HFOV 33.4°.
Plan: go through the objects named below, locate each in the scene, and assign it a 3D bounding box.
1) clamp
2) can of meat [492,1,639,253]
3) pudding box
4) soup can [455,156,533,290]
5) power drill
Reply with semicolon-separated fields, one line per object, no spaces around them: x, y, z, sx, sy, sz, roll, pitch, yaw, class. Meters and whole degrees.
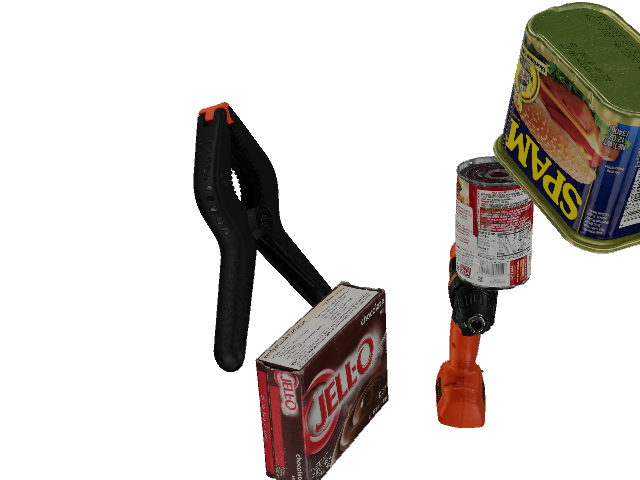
-0.053;-0.011;0.890;0.036;0.210;0.164;-11;2;32;clamp
0.137;-0.059;0.539;0.057;0.084;0.102;-15;47;-18;can of meat
0.004;0.091;0.689;0.039;0.090;0.113;12;31;25;pudding box
0.154;-0.015;0.940;0.068;0.102;0.068;-2;24;1;soup can
0.162;0.108;1.167;0.057;0.188;0.184;6;25;5;power drill
